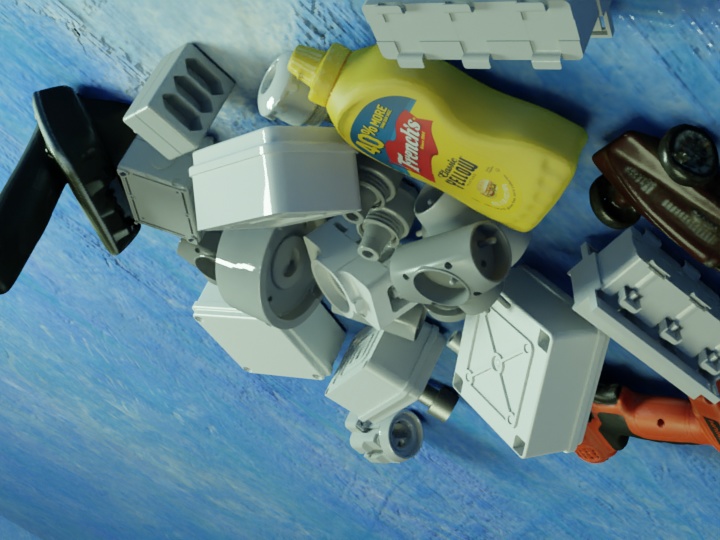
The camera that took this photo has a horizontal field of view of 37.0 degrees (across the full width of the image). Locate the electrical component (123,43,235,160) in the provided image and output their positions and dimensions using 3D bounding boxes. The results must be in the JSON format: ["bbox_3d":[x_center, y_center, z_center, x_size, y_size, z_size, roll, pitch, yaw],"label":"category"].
[{"bbox_3d":[-0.142,-0.118,0.789,0.047,0.065,0.077,41,147,-27],"label":"electrical component"}]

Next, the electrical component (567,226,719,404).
[{"bbox_3d":[0.214,0.028,0.757,0.121,0.078,0.063,35,121,-18],"label":"electrical component"}]

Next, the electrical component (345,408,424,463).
[{"bbox_3d":[0.031,0.177,1.160,0.078,0.058,0.057,42,150,-29],"label":"electrical component"}]

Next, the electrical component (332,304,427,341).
[{"bbox_3d":[0.019,0.019,0.918,0.077,0.044,0.079,19,151,10],"label":"electrical component"}]

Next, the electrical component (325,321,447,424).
[{"bbox_3d":[0.023,0.089,0.997,0.057,0.078,0.113,33,150,-8],"label":"electrical component"}]

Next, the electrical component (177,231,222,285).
[{"bbox_3d":[-0.124,-0.010,0.980,0.077,0.044,0.079,25,152,-1],"label":"electrical component"}]

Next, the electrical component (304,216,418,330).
[{"bbox_3d":[0.000,0.000,0.845,0.089,0.056,0.050,39,156,40],"label":"electrical component"}]

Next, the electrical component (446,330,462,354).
[{"bbox_3d":[0.106,0.078,0.951,0.062,0.048,0.048,36,150,-6],"label":"electrical component"}]

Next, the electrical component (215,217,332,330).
[{"bbox_3d":[-0.073,-0.011,0.878,0.060,0.108,0.108,15,151,29],"label":"electrical component"}]

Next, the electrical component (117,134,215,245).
[{"bbox_3d":[-0.150,-0.070,0.881,0.062,0.061,0.096,19,151,11],"label":"electrical component"}]

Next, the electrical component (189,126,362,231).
[{"bbox_3d":[-0.060,-0.063,0.752,0.078,0.057,0.113,-5,178,-39],"label":"electrical component"}]

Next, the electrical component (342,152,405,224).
[{"bbox_3d":[0.006,-0.062,0.773,0.043,0.062,0.043,19,152,11],"label":"electrical component"}]

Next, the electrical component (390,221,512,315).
[{"bbox_3d":[0.074,0.006,0.757,0.077,0.044,0.079,-16,132,45],"label":"electrical component"}]

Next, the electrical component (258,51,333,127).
[{"bbox_3d":[-0.036,-0.117,0.735,0.062,0.048,0.048,23,154,-24],"label":"electrical component"}]

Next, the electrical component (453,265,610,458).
[{"bbox_3d":[0.126,0.067,0.812,0.108,0.056,0.108,45,134,52],"label":"electrical component"}]

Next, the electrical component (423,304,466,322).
[{"bbox_3d":[0.071,0.009,0.861,0.066,0.048,0.055,13,142,21],"label":"electrical component"}]

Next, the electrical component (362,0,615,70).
[{"bbox_3d":[0.068,-0.148,0.583,0.121,0.063,0.078,7,147,30],"label":"electrical component"}]

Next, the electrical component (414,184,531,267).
[{"bbox_3d":[0.072,-0.032,0.792,0.077,0.044,0.079,36,149,-20],"label":"electrical component"}]

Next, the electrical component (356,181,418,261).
[{"bbox_3d":[0.017,-0.036,0.808,0.043,0.062,0.043,18,151,11],"label":"electrical component"}]

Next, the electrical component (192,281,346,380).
[{"bbox_3d":[-0.087,0.052,1.042,0.109,0.056,0.108,2,144,36],"label":"electrical component"}]
